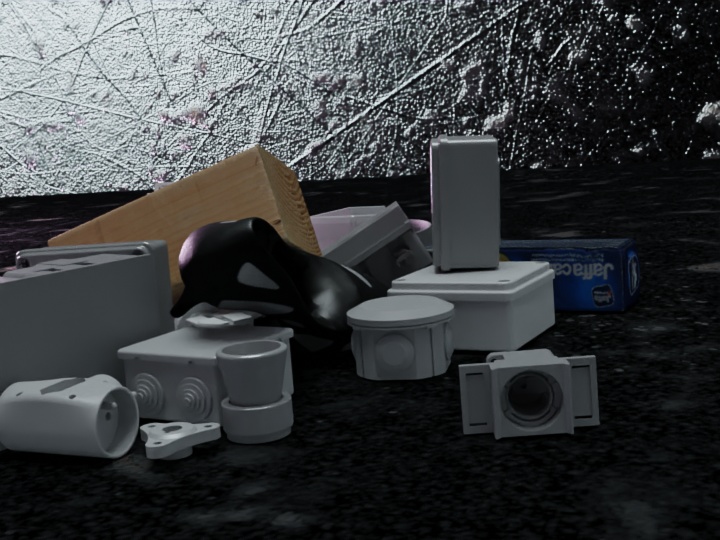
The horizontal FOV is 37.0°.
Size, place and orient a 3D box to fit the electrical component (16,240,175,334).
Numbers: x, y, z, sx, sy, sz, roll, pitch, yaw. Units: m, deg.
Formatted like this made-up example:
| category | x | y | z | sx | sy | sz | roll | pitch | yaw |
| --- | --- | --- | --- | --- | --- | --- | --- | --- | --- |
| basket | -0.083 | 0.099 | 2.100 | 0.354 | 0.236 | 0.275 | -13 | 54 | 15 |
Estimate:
| category | x | y | z | sx | sy | sz | roll | pitch | yaw |
| --- | --- | --- | --- | --- | --- | --- | --- | --- | --- |
| electrical component | -0.204 | 0.034 | 0.840 | 0.109 | 0.108 | 0.056 | -4 | 6 | 6 |

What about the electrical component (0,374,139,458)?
| category | x | y | z | sx | sy | sz | roll | pitch | yaw |
| --- | --- | --- | --- | --- | --- | --- | --- | --- | --- |
| electrical component | -0.173 | 0.088 | 0.677 | 0.077 | 0.043 | 0.079 | 0 | 10 | 24 |

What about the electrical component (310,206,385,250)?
| category | x | y | z | sx | sy | sz | roll | pitch | yaw |
| --- | --- | --- | --- | --- | --- | --- | --- | --- | --- |
| electrical component | -0.017 | -0.032 | 1.072 | 0.062 | 0.061 | 0.096 | -6 | 4 | -45 |

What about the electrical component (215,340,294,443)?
| category | x | y | z | sx | sy | sz | roll | pitch | yaw |
| --- | --- | --- | --- | --- | --- | --- | --- | --- | --- |
| electrical component | -0.065 | 0.075 | 0.670 | 0.045 | 0.055 | 0.045 | -4 | 9 | 1 |

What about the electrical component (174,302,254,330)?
| category | x | y | z | sx | sy | sz | roll | pitch | yaw |
| --- | --- | --- | --- | --- | --- | --- | --- | --- | --- |
| electrical component | -0.121 | 0.053 | 0.878 | 0.066 | 0.048 | 0.055 | -12 | 19 | -42 |

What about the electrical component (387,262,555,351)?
| category | x | y | z | sx | sy | sz | roll | pitch | yaw |
| --- | --- | --- | --- | --- | --- | --- | --- | --- | --- |
| electrical component | 0.094 | 0.029 | 0.888 | 0.109 | 0.056 | 0.109 | 0 | 10 | 28 |

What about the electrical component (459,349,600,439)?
| category | x | y | z | sx | sy | sz | roll | pitch | yaw |
| --- | --- | --- | --- | --- | --- | --- | --- | --- | --- |
| electrical component | 0.101 | 0.073 | 0.650 | 0.081 | 0.042 | 0.064 | -4 | 5 | 2 |

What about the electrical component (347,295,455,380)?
| category | x | y | z | sx | sy | sz | roll | pitch | yaw |
| --- | --- | --- | --- | --- | --- | --- | --- | --- | --- |
| electrical component | 0.031 | 0.049 | 0.804 | 0.080 | 0.051 | 0.080 | -4 | 9 | 1 |

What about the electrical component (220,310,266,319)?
| category | x | y | z | sx | sy | sz | roll | pitch | yaw |
| --- | --- | --- | --- | --- | --- | --- | --- | --- | --- |
| electrical component | -0.180 | 0.023 | 1.053 | 0.186 | 0.060 | 0.105 | -1 | 9 | 19 |

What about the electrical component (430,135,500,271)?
| category | x | y | z | sx | sy | sz | roll | pitch | yaw |
| --- | --- | --- | --- | --- | --- | --- | --- | --- | --- |
| electrical component | 0.090 | -0.061 | 0.921 | 0.056 | 0.108 | 0.108 | -1 | 9 | 4 |

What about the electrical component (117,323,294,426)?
| category | x | y | z | sx | sy | sz | roll | pitch | yaw |
| --- | --- | --- | --- | --- | --- | --- | --- | --- | --- |
| electrical component | -0.103 | 0.071 | 0.740 | 0.100 | 0.048 | 0.100 | 1 | 10 | 31 |

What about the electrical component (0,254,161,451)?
| category | x | y | z | sx | sy | sz | roll | pitch | yaw |
| --- | --- | --- | --- | --- | --- | --- | --- | --- | --- |
| electrical component | -0.227 | 0.054 | 0.722 | 0.060 | 0.105 | 0.186 | 3 | 11 | 41 |

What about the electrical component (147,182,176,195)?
| category | x | y | z | sx | sy | sz | roll | pitch | yaw |
| --- | --- | --- | --- | --- | --- | --- | --- | --- | --- |
| electrical component | -0.135 | -0.044 | 1.024 | 0.121 | 0.078 | 0.063 | -3 | -20 | 10 |

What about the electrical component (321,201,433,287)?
| category | x | y | z | sx | sy | sz | roll | pitch | yaw |
| --- | --- | --- | --- | --- | --- | --- | --- | --- | --- |
| electrical component | 0.000 | 0.000 | 0.959 | 0.121 | 0.063 | 0.078 | -34 | 7 | 4 |
